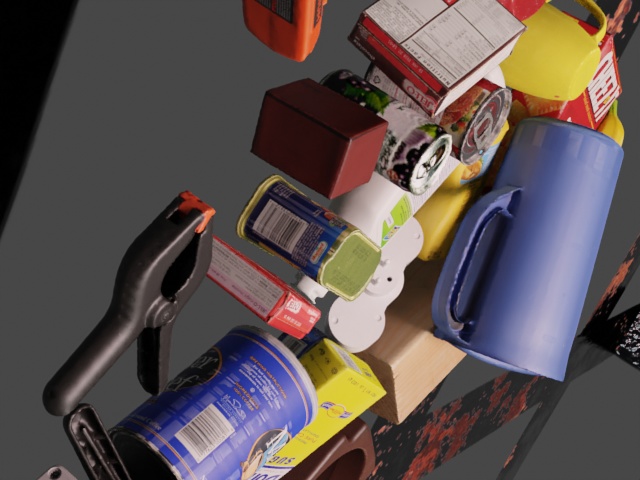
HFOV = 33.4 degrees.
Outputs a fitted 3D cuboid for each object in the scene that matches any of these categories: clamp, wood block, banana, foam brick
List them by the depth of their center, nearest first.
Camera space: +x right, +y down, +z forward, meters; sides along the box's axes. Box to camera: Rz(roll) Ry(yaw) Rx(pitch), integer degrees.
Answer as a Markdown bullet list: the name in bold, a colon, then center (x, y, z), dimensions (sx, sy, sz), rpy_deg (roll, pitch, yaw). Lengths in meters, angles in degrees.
- **clamp**: center (-0.125, 0.048, 0.729), dimensions (0.120, 0.039, 0.172), rpy_deg (-22, 137, -61)
- **foam brick**: center (0.000, -0.073, 0.761), dimensions (0.052, 0.078, 0.051), rpy_deg (-27, 141, -49)
- **clamp**: center (-0.147, 0.207, 0.813), dimensions (0.036, 0.164, 0.210), rpy_deg (-39, 176, -30)
- **wood block**: center (0.108, 0.087, 1.139), dimensions (0.205, 0.090, 0.091), rpy_deg (-39, 137, -33)
- **banana**: center (0.299, -0.079, 1.284), dimensions (0.198, 0.037, 0.069), rpy_deg (-47, -156, 23)

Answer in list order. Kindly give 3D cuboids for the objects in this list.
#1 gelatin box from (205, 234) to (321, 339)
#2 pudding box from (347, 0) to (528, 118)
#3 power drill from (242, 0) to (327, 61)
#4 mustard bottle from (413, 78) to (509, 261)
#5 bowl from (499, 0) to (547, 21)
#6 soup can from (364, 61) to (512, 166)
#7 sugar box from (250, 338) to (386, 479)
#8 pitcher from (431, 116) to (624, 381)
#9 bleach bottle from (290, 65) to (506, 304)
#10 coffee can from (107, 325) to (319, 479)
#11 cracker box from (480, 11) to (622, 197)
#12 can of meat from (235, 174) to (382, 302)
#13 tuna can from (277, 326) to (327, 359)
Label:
- **gelatin box**: center (-0.049, 0.033, 0.789), dimensions (0.030, 0.089, 0.073), rpy_deg (-54, 156, -2)
- **pudding box**: center (0.090, -0.156, 0.806), dimensions (0.113, 0.090, 0.039), rpy_deg (-40, 171, -32)
- **power drill**: center (0.029, -0.199, 0.687), dimensions (0.187, 0.057, 0.184), rpy_deg (-46, 157, -26)
- **mustard bottle**: center (0.139, -0.076, 1.049), dimensions (0.096, 0.058, 0.192), rpy_deg (-28, 144, -51)
- **bowl**: center (0.166, -0.238, 0.899), dimensions (0.162, 0.055, 0.162), rpy_deg (-42, 152, -29)
- **soup can**: center (0.092, -0.113, 0.856), dimensions (0.068, 0.102, 0.068), rpy_deg (-43, 153, -29)
- **sugar box**: center (-0.033, 0.168, 0.970), dimensions (0.176, 0.048, 0.093), rpy_deg (-42, 145, 6)
- **pitcher**: center (0.202, 0.005, 1.038), dimensions (0.149, 0.145, 0.243), rpy_deg (30, 78, -84)
- **bleach bottle**: center (0.062, -0.052, 0.929), dimensions (0.250, 0.068, 0.102), rpy_deg (-50, 156, -8)
- **coffee can**: center (-0.085, 0.148, 0.851), dimensions (0.140, 0.103, 0.103), rpy_deg (-39, 151, -34)
- **cracker box**: center (0.249, -0.120, 1.186), dimensions (0.213, 0.072, 0.164), rpy_deg (-56, 157, -1)
- **can of meat**: center (-0.006, 0.001, 0.838), dimensions (0.057, 0.084, 0.102), rpy_deg (-57, 156, -1)
- **tuna can**: center (-0.024, 0.121, 1.019), dimensions (0.086, 0.034, 0.086), rpy_deg (-43, 153, -28)
